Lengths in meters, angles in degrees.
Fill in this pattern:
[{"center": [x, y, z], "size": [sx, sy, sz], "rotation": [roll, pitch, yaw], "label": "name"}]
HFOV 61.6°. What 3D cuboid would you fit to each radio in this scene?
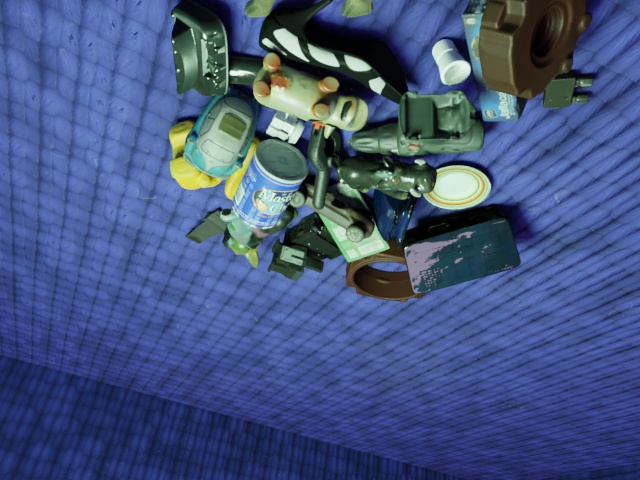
[{"center": [0.288, 0.019, 1.124], "size": [0.230, 0.073, 0.131], "rotation": [-17, 117, 9], "label": "radio"}]

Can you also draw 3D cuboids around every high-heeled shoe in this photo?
[{"center": [0.024, -0.268, 0.839], "size": [0.145, 0.086, 0.248], "rotation": [-22, 129, 38], "label": "high-heeled shoe"}]

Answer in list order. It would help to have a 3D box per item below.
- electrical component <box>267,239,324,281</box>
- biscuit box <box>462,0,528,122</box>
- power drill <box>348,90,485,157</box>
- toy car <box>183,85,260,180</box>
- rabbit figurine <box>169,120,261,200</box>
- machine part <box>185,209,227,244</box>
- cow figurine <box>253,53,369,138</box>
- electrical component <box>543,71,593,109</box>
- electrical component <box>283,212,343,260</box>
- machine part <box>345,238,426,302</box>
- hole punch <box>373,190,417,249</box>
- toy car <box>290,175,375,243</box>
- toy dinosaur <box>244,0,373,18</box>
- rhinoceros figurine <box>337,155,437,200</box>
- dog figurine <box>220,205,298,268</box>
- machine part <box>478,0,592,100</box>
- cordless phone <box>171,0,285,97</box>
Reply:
[{"center": [-0.054, 0.050, 1.225], "size": [0.119, 0.075, 0.047], "rotation": [16, 145, -15], "label": "electrical component"}, {"center": [0.262, -0.264, 0.790], "size": [0.059, 0.063, 0.202], "rotation": [10, 151, 33], "label": "biscuit box"}, {"center": [0.159, -0.176, 0.875], "size": [0.232, 0.086, 0.207], "rotation": [0, 174, 5], "label": "power drill"}, {"center": [-0.159, -0.185, 0.925], "size": [0.109, 0.161, 0.103], "rotation": [29, 179, -22], "label": "toy car"}, {"center": [-0.189, -0.148, 1.040], "size": [0.173, 0.122, 0.162], "rotation": [-15, 146, 1], "label": "rabbit figurine"}, {"center": [-0.263, -0.029, 1.291], "size": [0.139, 0.039, 0.084], "rotation": [-22, 140, 36], "label": "machine part"}, {"center": [-0.013, -0.224, 0.870], "size": [0.195, 0.085, 0.127], "rotation": [16, -178, -12], "label": "cow figurine"}, {"center": [0.378, -0.235, 0.850], "size": [0.094, 0.021, 0.063], "rotation": [-1, 145, 13], "label": "electrical component"}, {"center": [-0.003, -0.004, 1.248], "size": [0.115, 0.058, 0.134], "rotation": [30, 141, -30], "label": "electrical component"}, {"center": [0.167, 0.065, 1.282], "size": [0.202, 0.087, 0.200], "rotation": [9, 145, -2], "label": "machine part"}, {"center": [0.146, -0.066, 1.078], "size": [0.092, 0.116, 0.142], "rotation": [16, 145, 4], "label": "hole punch"}, {"center": [0.022, -0.069, 1.085], "size": [0.202, 0.089, 0.053], "rotation": [33, 127, 1], "label": "toy car"}, {"center": [0.033, -0.383, 0.652], "size": [0.472, 0.105, 0.198], "rotation": [-3, 141, 9], "label": "toy dinosaur"}, {"center": [0.123, -0.119, 0.969], "size": [0.191, 0.073, 0.112], "rotation": [13, 178, 35], "label": "rhinoceros figurine"}, {"center": [-0.135, -0.026, 1.202], "size": [0.192, 0.108, 0.219], "rotation": [0, 147, 6], "label": "dog figurine"}, {"center": [0.281, -0.273, 0.700], "size": [0.056, 0.179, 0.179], "rotation": [37, 167, 41], "label": "machine part"}, {"center": [-0.140, -0.295, 0.857], "size": [0.184, 0.089, 0.146], "rotation": [1, 146, -8], "label": "cordless phone"}]
